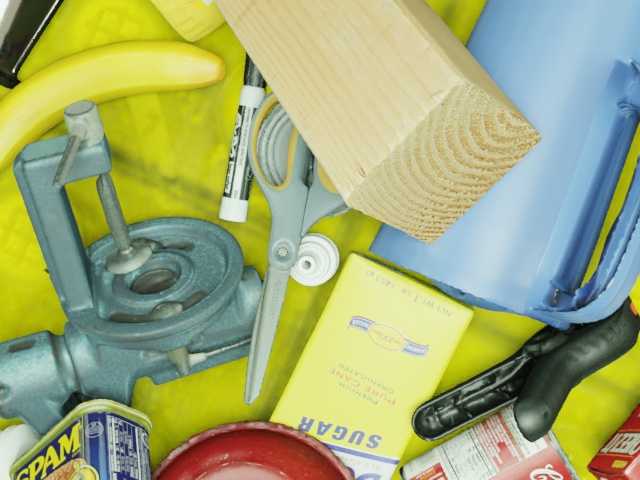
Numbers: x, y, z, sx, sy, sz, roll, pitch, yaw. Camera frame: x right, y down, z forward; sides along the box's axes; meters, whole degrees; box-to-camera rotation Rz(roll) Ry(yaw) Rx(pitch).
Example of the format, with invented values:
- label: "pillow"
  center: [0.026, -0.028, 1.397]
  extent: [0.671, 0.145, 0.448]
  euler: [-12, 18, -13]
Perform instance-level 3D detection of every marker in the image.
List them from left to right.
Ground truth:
- label: "marker"
  center: [-0.051, -0.073, 0.733]
  extent: [0.020, 0.020, 0.121]
  euler: [10, 95, 4]

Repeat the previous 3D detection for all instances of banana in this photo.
- label: "banana"
  center: [-0.161, -0.095, 0.731]
  extent: [0.198, 0.037, 0.069]
  euler: [-28, 86, 7]

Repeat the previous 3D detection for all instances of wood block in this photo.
- label: "wood block"
  center: [0.024, -0.108, 0.625]
  extent: [0.091, 0.090, 0.206]
  euler: [-45, 52, 18]

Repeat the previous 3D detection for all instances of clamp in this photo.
- label: "clamp"
  center: [0.148, 0.080, 0.670]
  extent: [0.171, 0.120, 0.039]
  euler: [-31, 102, -20]

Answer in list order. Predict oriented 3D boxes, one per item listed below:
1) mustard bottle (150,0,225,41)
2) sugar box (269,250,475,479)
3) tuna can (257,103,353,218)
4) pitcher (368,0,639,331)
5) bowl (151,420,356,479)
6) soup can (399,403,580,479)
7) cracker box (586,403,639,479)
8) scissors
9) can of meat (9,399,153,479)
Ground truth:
- label: "mustard bottle"
  center: [-0.034, -0.216, 0.685]
  extent: [0.192, 0.096, 0.058]
  euler: [-35, 53, 6]
- label: "sugar box"
  center: [0.025, 0.104, 0.725]
  extent: [0.093, 0.048, 0.176]
  euler: [25, 95, 3]
- label: "tuna can"
  center: [0.000, -0.058, 0.721]
  extent: [0.086, 0.033, 0.086]
  euler: [0, 94, 5]
- label: "pitcher"
  center: [0.141, -0.071, 0.657]
  extent: [0.149, 0.145, 0.243]
  euler: [22, 93, 6]
- label: "bowl"
  center: [-0.046, 0.187, 0.659]
  extent: [0.162, 0.055, 0.162]
  euler: [-1, 69, 2]
- label: "soup can"
  center: [0.112, 0.156, 0.709]
  extent: [0.102, 0.068, 0.068]
  euler: [-31, 91, 6]
- label: "cracker box"
  center: [0.298, 0.123, 0.661]
  extent: [0.213, 0.072, 0.164]
  euler: [-44, 89, -12]
- label: "scissors"
  center: [-0.004, 0.001, 0.676]
  extent: [0.096, 0.016, 0.202]
  euler: [-3, 79, -3]
- label: "can of meat"
  center: [-0.148, 0.164, 0.663]
  extent: [0.102, 0.084, 0.057]
  euler: [-41, 129, 23]
